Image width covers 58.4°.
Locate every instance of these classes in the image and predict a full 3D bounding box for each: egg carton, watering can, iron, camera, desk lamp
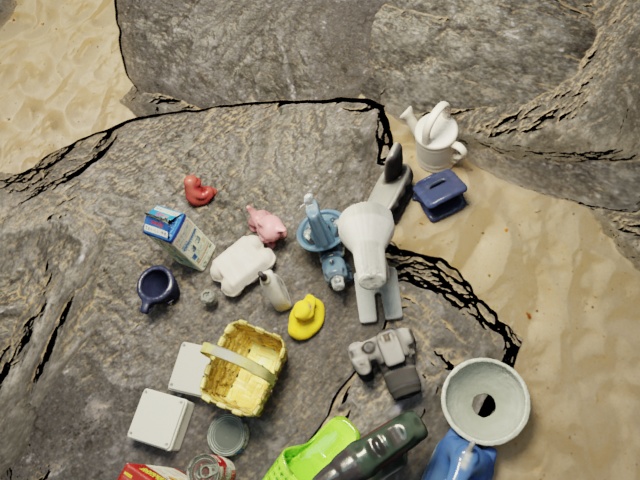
[{"bbox_3d":[-0.183,0.060,1.354,0.150,0.069,0.107,-41,65,-6],"label":"egg carton"},{"bbox_3d":[0.260,-0.246,1.320,0.172,0.194,0.101,14,71,18],"label":"watering can"},{"bbox_3d":[0.232,0.478,1.046,0.118,0.142,0.258,24,74,20],"label":"iron"},{"bbox_3d":[0.142,0.261,1.181,0.143,0.101,0.136,-21,65,3],"label":"camera"},{"bbox_3d":[0.112,0.050,1.215,0.118,0.214,0.203,-10,65,8],"label":"desk lamp"}]

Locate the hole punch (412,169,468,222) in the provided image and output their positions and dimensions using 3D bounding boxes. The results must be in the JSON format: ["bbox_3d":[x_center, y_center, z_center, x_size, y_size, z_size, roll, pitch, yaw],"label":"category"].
[{"bbox_3d":[0.273,-0.112,1.317,0.108,0.091,0.101,-27,64,0],"label":"hole punch"}]

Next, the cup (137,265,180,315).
[{"bbox_3d":[-0.376,0.129,1.352,0.091,0.095,0.118,14,71,18],"label":"cup"}]

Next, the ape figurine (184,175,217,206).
[{"bbox_3d":[-0.314,-0.133,1.452,0.076,0.092,0.077,-38,65,-5],"label":"ape figurine"}]

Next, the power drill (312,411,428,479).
[{"bbox_3d":[0.098,0.407,1.068,0.229,0.209,0.075,-34,64,-3],"label":"power drill"}]

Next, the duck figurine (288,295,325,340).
[{"bbox_3d":[-0.037,0.167,1.268,0.077,0.086,0.105,27,75,21],"label":"duck figurine"}]

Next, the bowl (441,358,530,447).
[{"bbox_3d":[0.324,0.322,1.130,0.167,0.075,0.167,-4,66,10],"label":"bowl"}]

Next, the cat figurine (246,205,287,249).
[{"bbox_3d":[-0.129,-0.036,1.357,0.067,0.118,0.127,-43,65,-7],"label":"cat figurine"}]

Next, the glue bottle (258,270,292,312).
[{"bbox_3d":[-0.107,0.101,1.263,0.037,0.173,0.078,-21,64,3],"label":"glue bottle"}]

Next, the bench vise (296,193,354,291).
[{"bbox_3d":[0.022,-0.002,1.253,0.121,0.220,0.207,-34,64,-3],"label":"bench vise"}]

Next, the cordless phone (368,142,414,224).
[{"bbox_3d":[0.151,-0.131,1.299,0.094,0.185,0.148,19,73,19],"label":"cordless phone"}]
